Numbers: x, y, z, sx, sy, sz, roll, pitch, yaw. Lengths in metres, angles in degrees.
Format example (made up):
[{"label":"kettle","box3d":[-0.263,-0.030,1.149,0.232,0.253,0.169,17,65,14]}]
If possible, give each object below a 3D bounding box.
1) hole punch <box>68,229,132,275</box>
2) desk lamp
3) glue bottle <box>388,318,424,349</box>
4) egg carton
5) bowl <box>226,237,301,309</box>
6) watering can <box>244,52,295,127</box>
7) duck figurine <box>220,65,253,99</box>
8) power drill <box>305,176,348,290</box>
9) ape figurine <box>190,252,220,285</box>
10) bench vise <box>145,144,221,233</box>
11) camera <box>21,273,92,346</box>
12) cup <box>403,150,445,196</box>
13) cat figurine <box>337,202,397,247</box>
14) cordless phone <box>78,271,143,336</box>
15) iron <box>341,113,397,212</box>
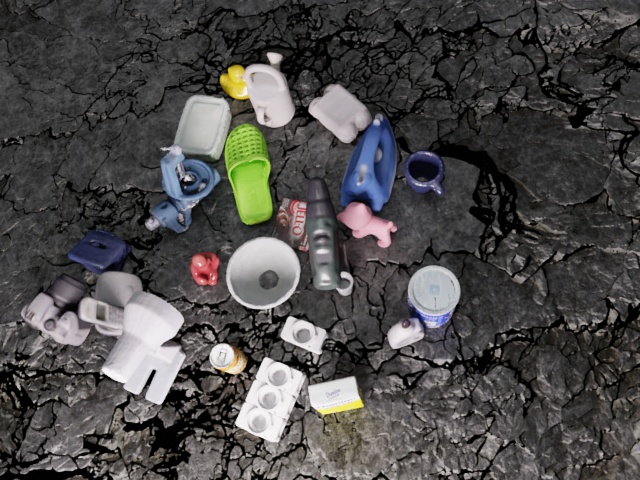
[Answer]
[{"label":"hole punch","box3d":[-0.520,0.025,1.352,0.108,0.091,0.101,18,74,13]},{"label":"desk lamp","box3d":[-0.361,0.227,1.198,0.117,0.214,0.203,19,74,13]},{"label":"glue bottle","box3d":[0.176,0.183,1.167,0.078,0.173,0.037,-20,70,0]},{"label":"egg carton","box3d":[0.051,-0.312,1.409,0.107,0.069,0.150,-44,72,-8]},{"label":"bowl","box3d":[-0.121,0.081,1.292,0.167,0.075,0.167,-2,71,6]},{"label":"watering can","box3d":[-0.126,-0.371,1.385,0.101,0.194,0.173,-12,70,3]},{"label":"duck figurine","box3d":[-0.211,-0.415,1.468,0.104,0.086,0.077,12,73,11]},{"label":"power drill","box3d":[0.011,0.004,1.231,0.075,0.208,0.229,-8,70,5]},{"label":"ape figurine","box3d":[-0.267,0.057,1.309,0.076,0.092,0.078,40,80,18]},{"label":"bench vise","box3d":[-0.320,-0.114,1.307,0.121,0.220,0.207,17,74,13]},{"label":"camera","box3d":[-0.593,0.152,1.313,0.143,0.101,0.137,25,76,15]},{"label":"cup","box3d":[0.244,-0.137,1.311,0.092,0.095,0.117,-33,70,-5]},{"label":"cat figurine","box3d":[0.106,-0.044,1.284,0.127,0.118,0.067,17,74,13]},{"label":"cordless phone","box3d":[-0.466,0.131,1.259,0.094,0.185,0.147,-10,70,4]},{"label":"iron","box3d":[0.120,-0.203,1.324,0.118,0.141,0.258,11,73,11]}]
